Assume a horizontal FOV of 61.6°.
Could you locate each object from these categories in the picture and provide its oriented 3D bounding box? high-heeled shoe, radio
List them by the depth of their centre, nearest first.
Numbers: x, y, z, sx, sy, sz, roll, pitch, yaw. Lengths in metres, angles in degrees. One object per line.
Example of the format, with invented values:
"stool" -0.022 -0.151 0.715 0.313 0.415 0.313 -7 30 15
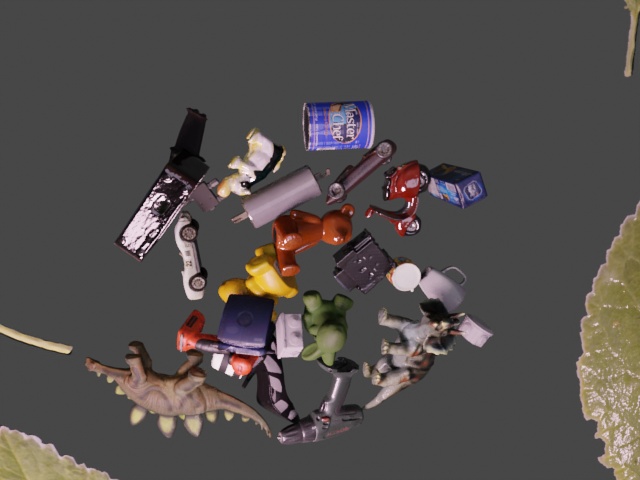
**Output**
"radio" -0.328 -0.070 1.114 0.073 0.131 0.229 34 107 -13
"high-heeled shoe" -0.099 0.348 1.335 0.248 0.086 0.145 50 61 -35

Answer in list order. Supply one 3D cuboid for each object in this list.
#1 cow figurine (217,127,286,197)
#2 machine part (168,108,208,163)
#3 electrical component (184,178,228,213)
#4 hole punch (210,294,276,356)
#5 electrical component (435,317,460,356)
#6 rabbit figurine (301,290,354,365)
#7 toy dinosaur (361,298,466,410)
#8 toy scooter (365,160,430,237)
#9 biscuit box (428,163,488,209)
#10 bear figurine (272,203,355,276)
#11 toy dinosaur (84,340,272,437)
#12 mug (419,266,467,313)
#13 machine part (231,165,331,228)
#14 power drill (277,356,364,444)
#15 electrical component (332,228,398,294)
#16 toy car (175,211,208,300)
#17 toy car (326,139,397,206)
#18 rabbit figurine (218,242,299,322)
"cow figurine" -0.150 -0.153 1.173 0.098 0.068 0.167 32 96 -22
"machine part" -0.277 -0.211 1.151 0.084 0.039 0.138 15 104 -5
"electrical component" -0.256 -0.094 1.194 0.094 0.021 0.063 -33 109 0
"hole punch" -0.157 0.182 1.161 0.142 0.116 0.092 8 123 4
"electrical component" 0.303 0.247 1.369 0.075 0.048 0.119 9 102 -11
"rabbit figurine" 0.009 0.209 1.244 0.121 0.170 0.159 17 102 -12
"toy dinosaur" 0.220 0.282 1.307 0.192 0.131 0.404 6 131 -8
"toy scooter" 0.175 -0.096 1.240 0.135 0.075 0.183 3 109 -8
"biscuit box" 0.293 -0.123 1.182 0.063 0.203 0.059 -26 106 -3
"bear figurine" -0.003 -0.007 1.195 0.196 0.132 0.120 -3 128 -17
"toy dinosaur" -0.328 0.362 1.271 0.472 0.105 0.198 16 110 -4
"mug" 0.300 0.108 1.313 0.107 0.081 0.109 40 99 -10
"machine part" -0.085 -0.097 1.193 0.243 0.079 0.079 -28 108 -2
"power drill" 0.014 0.395 1.319 0.232 0.086 0.207 5 95 -31
"electrical component" 0.098 0.059 1.273 0.134 0.058 0.114 -42 108 7
"toy car" -0.288 0.034 1.196 0.056 0.073 0.201 -9 107 -8
"toy car" 0.087 -0.151 1.200 0.202 0.089 0.053 -39 87 5
"rabbit figurine" -0.145 0.105 1.236 0.173 0.122 0.162 -25 118 13
